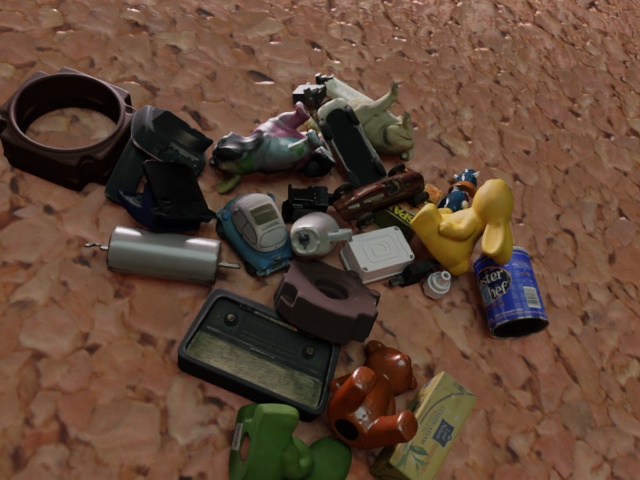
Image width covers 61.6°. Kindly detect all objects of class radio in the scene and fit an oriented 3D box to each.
[{"bbox_3d":[-0.088,0.174,0.823,0.230,0.073,0.131,24,56,-2],"label":"radio"}]

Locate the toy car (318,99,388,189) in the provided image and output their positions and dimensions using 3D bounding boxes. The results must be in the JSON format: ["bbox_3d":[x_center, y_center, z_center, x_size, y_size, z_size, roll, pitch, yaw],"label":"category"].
[{"bbox_3d":[0.065,-0.180,1.059,0.073,0.056,0.201,-28,97,8],"label":"toy car"}]

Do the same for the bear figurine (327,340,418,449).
[{"bbox_3d":[0.098,0.216,0.799,0.120,0.132,0.196,48,42,7],"label":"bear figurine"}]

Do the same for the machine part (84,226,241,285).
[{"bbox_3d":[-0.250,0.026,0.869,0.243,0.079,0.079,8,57,-10],"label":"machine part"}]

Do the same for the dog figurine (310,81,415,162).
[{"bbox_3d":[0.087,-0.223,1.121,0.191,0.121,0.172,-20,76,-2],"label":"dog figurine"}]

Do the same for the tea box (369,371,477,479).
[{"bbox_3d":[0.155,0.291,0.806,0.068,0.098,0.169,36,58,9],"label":"tea box"}]

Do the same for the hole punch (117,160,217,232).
[{"bbox_3d":[-0.259,-0.059,0.895,0.142,0.092,0.116,1,58,-60],"label":"hole punch"}]

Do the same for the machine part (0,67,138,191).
[{"bbox_3d":[-0.440,-0.201,0.951,0.201,0.087,0.201,22,57,-2],"label":"machine part"}]

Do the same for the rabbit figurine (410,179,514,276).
[{"bbox_3d":[0.269,-0.028,0.944,0.121,0.173,0.162,24,29,-52],"label":"rabbit figurine"}]

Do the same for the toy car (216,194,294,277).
[{"bbox_3d":[-0.108,-0.023,0.924,0.109,0.102,0.162,-22,65,-25],"label":"toy car"}]

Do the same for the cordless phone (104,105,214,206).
[{"bbox_3d":[-0.288,-0.130,0.958,0.146,0.089,0.184,32,79,-43],"label":"cordless phone"}]

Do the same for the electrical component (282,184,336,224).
[{"bbox_3d":[-0.008,-0.062,0.995,0.119,0.074,0.048,7,57,-15],"label":"electrical component"}]

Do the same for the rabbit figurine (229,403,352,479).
[{"bbox_3d":[-0.029,0.309,0.736,0.170,0.121,0.159,19,58,-22],"label":"rabbit figurine"}]

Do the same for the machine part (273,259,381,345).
[{"bbox_3d":[0.013,0.094,0.866,0.179,0.056,0.179,19,22,-8],"label":"machine part"}]

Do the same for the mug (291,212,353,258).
[{"bbox_3d":[-0.002,-0.003,0.917,0.110,0.107,0.080,2,99,13],"label":"mug"}]

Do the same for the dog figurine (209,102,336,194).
[{"bbox_3d":[-0.097,-0.156,1.017,0.219,0.191,0.108,-24,67,10],"label":"dog figurine"}]

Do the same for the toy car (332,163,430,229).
[{"bbox_3d":[0.114,-0.085,0.985,0.202,0.053,0.089,-20,67,-31],"label":"toy car"}]

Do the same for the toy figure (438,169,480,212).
[{"bbox_3d":[0.282,-0.086,1.098,0.064,0.057,0.154,22,56,26],"label":"toy figure"}]

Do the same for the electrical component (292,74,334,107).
[{"bbox_3d":[-0.016,-0.320,1.148,0.078,0.045,0.102,11,40,22],"label":"electrical component"}]

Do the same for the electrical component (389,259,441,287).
[{"bbox_3d":[0.171,0.060,0.974,0.094,0.063,0.021,-14,64,-22],"label":"electrical component"}]
